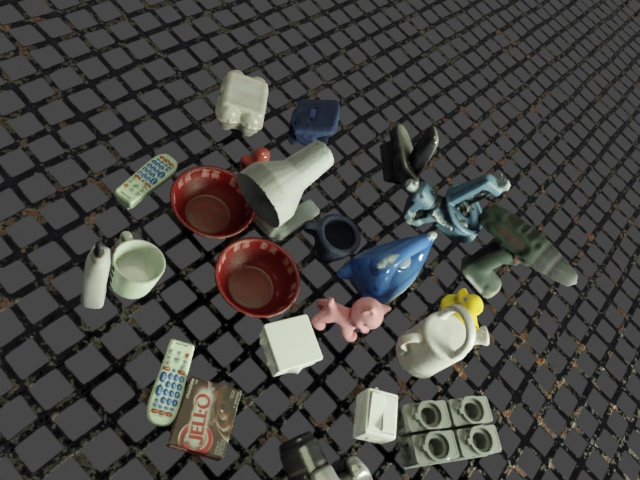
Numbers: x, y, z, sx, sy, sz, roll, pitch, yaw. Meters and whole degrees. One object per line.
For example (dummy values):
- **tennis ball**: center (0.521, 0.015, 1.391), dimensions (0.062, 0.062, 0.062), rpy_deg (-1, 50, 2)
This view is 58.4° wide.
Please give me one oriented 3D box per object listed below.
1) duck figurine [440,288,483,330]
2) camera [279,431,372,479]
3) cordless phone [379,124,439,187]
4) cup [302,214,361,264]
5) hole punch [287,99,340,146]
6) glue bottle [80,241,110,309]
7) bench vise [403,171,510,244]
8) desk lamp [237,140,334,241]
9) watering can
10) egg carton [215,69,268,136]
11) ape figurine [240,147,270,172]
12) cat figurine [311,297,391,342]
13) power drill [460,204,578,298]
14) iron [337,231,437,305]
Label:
- **duck figurine**: center (0.309, 0.150, 1.201), dimensions (0.078, 0.086, 0.104), rpy_deg (-16, 70, -31)
- **camera**: center (0.003, 0.376, 0.922), dimensions (0.143, 0.100, 0.136), rpy_deg (-15, 69, -31)
- **cordless phone**: center (0.218, -0.218, 1.309), dimensions (0.094, 0.185, 0.147), rpy_deg (3, 61, -23)
- **cup**: center (0.010, 0.004, 1.143), dimensions (0.118, 0.094, 0.091), rpy_deg (18, 56, -14)
- **hole punch**: center (-0.015, -0.267, 1.289), dimensions (0.101, 0.091, 0.108), rpy_deg (17, 56, -15)
- **glue bottle**: center (-0.352, 0.045, 0.905), dimensions (0.037, 0.173, 0.078), rpy_deg (10, 58, -19)
- **bench vise**: center (0.292, -0.081, 1.243), dimensions (0.208, 0.219, 0.121), rpy_deg (9, 59, -19)
- **desk lamp**: center (-0.067, -0.093, 1.089), dimensions (0.204, 0.213, 0.118), rpy_deg (-36, 81, -35)
- **watering can**: center (0.237, 0.184, 1.082), dimensions (0.173, 0.193, 0.101), rpy_deg (-19, 71, -32)
- **egg carton**: center (-0.170, -0.302, 1.251), dimensions (0.107, 0.069, 0.150), rpy_deg (14, 57, -17)
- **ape figurine**: center (-0.125, -0.155, 1.174), dimensions (0.078, 0.092, 0.076), rpy_deg (29, 54, -7)
- **cat figurine**: center (0.063, 0.137, 1.076), dimensions (0.128, 0.117, 0.067), rpy_deg (21, 56, -13)
- **power drill**: center (0.408, 0.041, 1.234), dimensions (0.076, 0.208, 0.229), rpy_deg (-35, 80, -35)
- **iron**: center (0.165, 0.034, 1.168), dimensions (0.259, 0.141, 0.118), rpy_deg (-29, 77, -34)
